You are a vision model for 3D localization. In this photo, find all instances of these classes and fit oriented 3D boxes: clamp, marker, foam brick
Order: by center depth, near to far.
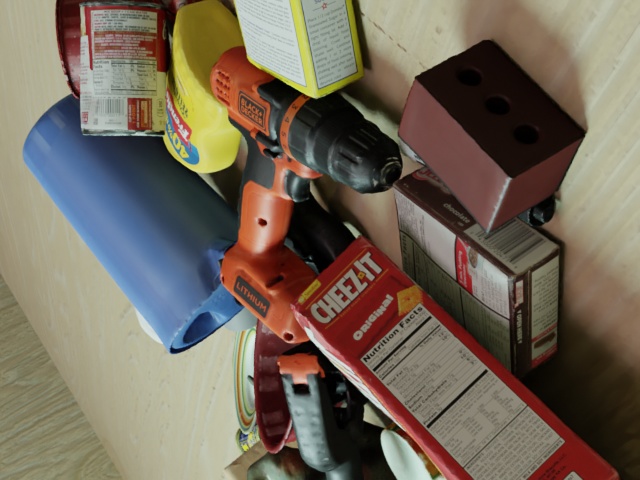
[{"bbox_3d":[0.086,-0.054,0.550,0.078,0.053,0.051,50,156,24],"label":"foam brick"},{"bbox_3d":[0.088,-0.037,0.610,0.121,0.020,0.020,36,147,48],"label":"marker"},{"bbox_3d":[0.015,0.122,0.780,0.210,0.036,0.164,66,-154,-50],"label":"clamp"},{"bbox_3d":[-0.006,0.001,0.845,0.171,0.039,0.120,55,168,25],"label":"clamp"}]

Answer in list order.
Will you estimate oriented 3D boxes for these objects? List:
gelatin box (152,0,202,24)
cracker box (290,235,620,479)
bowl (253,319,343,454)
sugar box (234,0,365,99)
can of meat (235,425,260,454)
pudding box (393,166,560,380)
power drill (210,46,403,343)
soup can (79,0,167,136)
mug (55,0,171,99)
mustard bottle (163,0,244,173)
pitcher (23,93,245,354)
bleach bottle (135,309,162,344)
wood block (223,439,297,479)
[{"bbox_3d":[-0.127,-0.224,0.850,0.089,0.030,0.073,50,156,28],"label":"gelatin box"},{"bbox_3d":[0.090,0.115,0.654,0.214,0.072,0.164,44,174,34],"label":"cracker box"},{"bbox_3d":[-0.013,0.098,0.898,0.162,0.055,0.162,-176,90,-75],"label":"bowl"},{"bbox_3d":[-0.025,-0.184,0.653,0.093,0.048,0.176,37,144,48],"label":"sugar box"},{"bbox_3d":[-0.043,0.242,1.194,0.102,0.057,0.084,59,156,4],"label":"can of meat"},{"bbox_3d":[0.093,0.017,0.641,0.114,0.039,0.090,44,155,43],"label":"pudding box"},{"bbox_3d":[-0.014,-0.024,0.743,0.185,0.057,0.188,40,135,43],"label":"power drill"},{"bbox_3d":[-0.154,-0.133,0.839,0.069,0.068,0.102,12,103,63],"label":"soup can"},{"bbox_3d":[-0.173,-0.162,0.908,0.093,0.081,0.117,82,-178,-57],"label":"mug"},{"bbox_3d":[-0.096,-0.109,0.882,0.096,0.058,0.192,66,161,13],"label":"mustard bottle"},{"bbox_3d":[-0.163,-0.018,0.989,0.243,0.149,0.144,47,-165,12],"label":"pitcher"},{"bbox_3d":[-0.214,-0.005,1.270,0.103,0.068,0.251,25,136,56],"label":"bleach bottle"},{"bbox_3d":[0.004,0.278,1.036,0.206,0.090,0.090,51,170,9],"label":"wood block"}]
